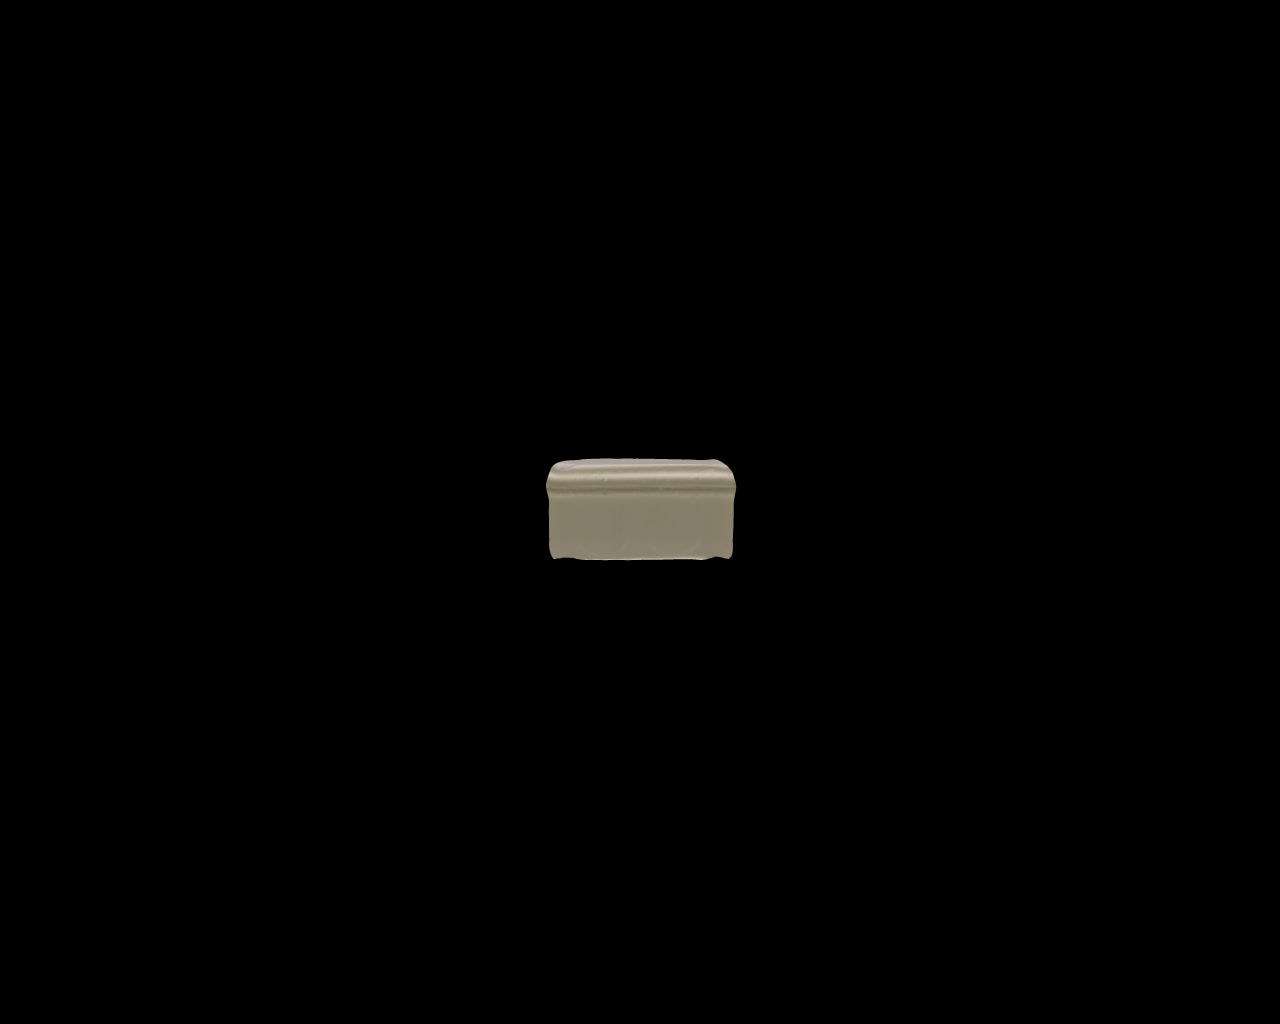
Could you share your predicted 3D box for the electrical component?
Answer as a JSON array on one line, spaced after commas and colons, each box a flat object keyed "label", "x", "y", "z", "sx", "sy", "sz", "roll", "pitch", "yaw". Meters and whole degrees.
[{"label": "electrical component", "x": 0.001, "y": -0.003, "z": 0.650, "sx": 0.109, "sy": 0.056, "sz": 0.109, "roll": 0, "pitch": 5, "yaw": 0}]
